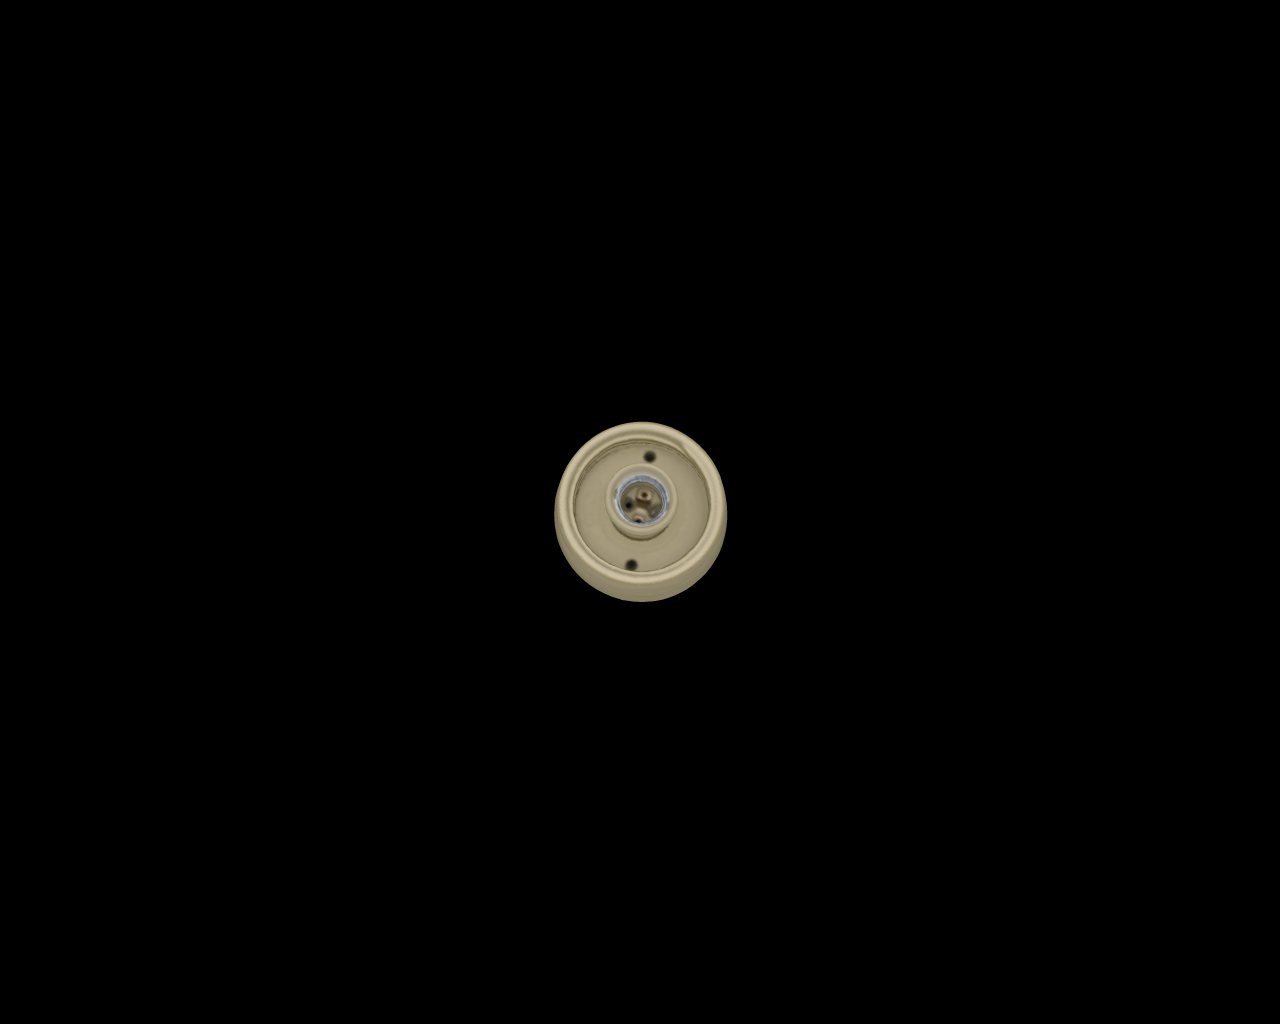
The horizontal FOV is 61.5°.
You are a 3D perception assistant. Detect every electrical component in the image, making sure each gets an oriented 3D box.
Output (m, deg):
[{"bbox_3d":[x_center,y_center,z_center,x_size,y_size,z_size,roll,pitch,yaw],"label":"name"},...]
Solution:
[{"bbox_3d":[0.001,-0.003,0.650,0.108,0.108,0.060,0,-12,0],"label":"electrical component"}]
